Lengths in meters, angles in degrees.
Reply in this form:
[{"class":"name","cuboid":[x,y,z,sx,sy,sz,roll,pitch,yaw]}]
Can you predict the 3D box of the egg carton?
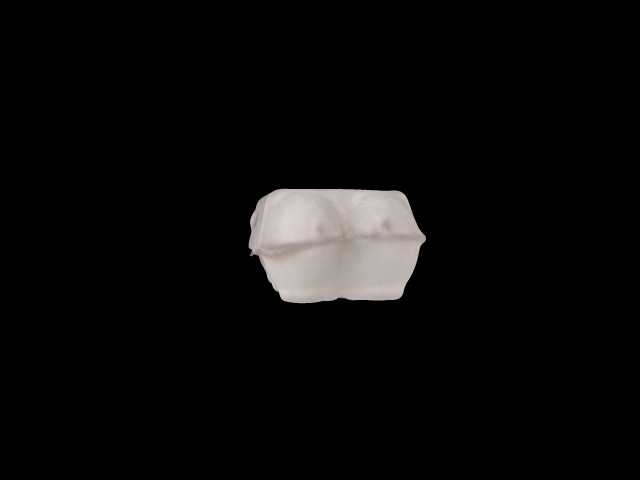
[{"class":"egg carton","cuboid":[0.004,0.001,0.400,0.107,0.069,0.150,0,2,-11]}]
